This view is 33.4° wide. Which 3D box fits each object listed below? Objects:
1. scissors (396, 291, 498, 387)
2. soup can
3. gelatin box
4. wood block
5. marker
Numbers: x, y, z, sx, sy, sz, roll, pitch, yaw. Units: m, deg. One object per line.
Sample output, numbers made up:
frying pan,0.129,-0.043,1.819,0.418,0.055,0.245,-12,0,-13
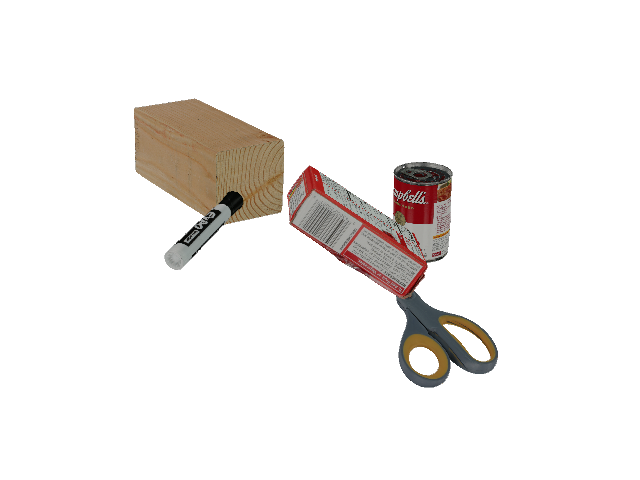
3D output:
scissors,0.073,0.068,0.991,0.096,0.016,0.202,-33,53,-31
soup can,0.118,-0.033,1.252,0.068,0.102,0.068,0,25,0
gelatin box,0.022,-0.006,0.676,0.089,0.030,0.073,34,11,-11
wood block,-0.137,-0.098,1.277,0.090,0.090,0.206,-13,27,-33
marker,-0.101,-0.012,0.949,0.020,0.020,0.121,0,28,26
